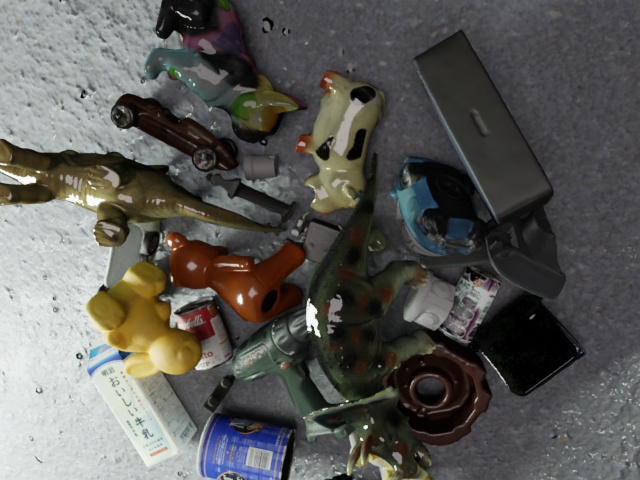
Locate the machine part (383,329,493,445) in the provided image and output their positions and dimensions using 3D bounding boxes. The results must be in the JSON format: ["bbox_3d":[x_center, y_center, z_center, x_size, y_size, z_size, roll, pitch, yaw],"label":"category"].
[{"bbox_3d":[0.171,0.226,0.832,0.179,0.056,0.179,3,104,10],"label":"machine part"}]

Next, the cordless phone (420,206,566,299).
[{"bbox_3d":[0.223,0.025,0.730,0.184,0.147,0.088,-10,114,19],"label":"cordless phone"}]

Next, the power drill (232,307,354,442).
[{"bbox_3d":[-0.022,0.209,0.823,0.232,0.086,0.207,-28,109,39],"label":"power drill"}]

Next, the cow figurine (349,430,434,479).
[{"bbox_3d":[0.114,0.341,0.859,0.068,0.098,0.167,-39,112,11],"label":"cow figurine"}]

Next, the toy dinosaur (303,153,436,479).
[{"bbox_3d":[0.044,0.104,0.696,0.131,0.192,0.404,-7,101,49],"label":"toy dinosaur"}]

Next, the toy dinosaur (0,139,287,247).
[{"bbox_3d":[-0.281,-0.072,0.776,0.472,0.198,0.105,20,106,-1],"label":"toy dinosaur"}]

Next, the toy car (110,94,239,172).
[{"bbox_3d":[-0.211,-0.162,0.799,0.202,0.089,0.053,27,110,5],"label":"toy car"}]

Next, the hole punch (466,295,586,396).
[{"bbox_3d":[0.305,0.154,0.781,0.142,0.092,0.116,-45,55,21],"label":"hole punch"}]

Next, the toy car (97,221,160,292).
[{"bbox_3d":[-0.315,0.045,0.886,0.073,0.056,0.201,17,107,0],"label":"toy car"}]

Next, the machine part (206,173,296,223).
[{"bbox_3d":[-0.102,-0.066,0.801,0.139,0.084,0.039,23,85,-19],"label":"machine part"}]

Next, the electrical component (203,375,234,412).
[{"bbox_3d":[-0.169,0.256,0.900,0.021,0.094,0.063,34,69,3],"label":"electrical component"}]

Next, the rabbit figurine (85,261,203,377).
[{"bbox_3d":[-0.257,0.146,0.810,0.173,0.122,0.162,34,131,6],"label":"rabbit figurine"}]

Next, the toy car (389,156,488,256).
[{"bbox_3d":[0.156,-0.033,0.740,0.109,0.162,0.103,8,138,-20],"label":"toy car"}]

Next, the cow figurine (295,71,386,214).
[{"bbox_3d":[0.035,-0.128,0.766,0.127,0.085,0.194,24,105,11],"label":"cow figurine"}]

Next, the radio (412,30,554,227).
[{"bbox_3d":[0.204,-0.131,0.675,0.073,0.131,0.229,-27,76,16],"label":"radio"}]

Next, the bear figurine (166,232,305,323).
[{"bbox_3d":[-0.137,0.048,0.833,0.196,0.132,0.120,24,127,30],"label":"bear figurine"}]

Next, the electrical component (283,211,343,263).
[{"bbox_3d":[-0.001,-0.001,0.818,0.102,0.045,0.078,26,105,4],"label":"electrical component"}]

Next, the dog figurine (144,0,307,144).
[{"bbox_3d":[-0.117,-0.246,0.757,0.219,0.108,0.191,22,103,1],"label":"dog figurine"}]

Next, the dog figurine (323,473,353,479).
[{"bbox_3d":[0.080,0.462,0.848,0.191,0.172,0.121,11,94,1],"label":"dog figurine"}]
